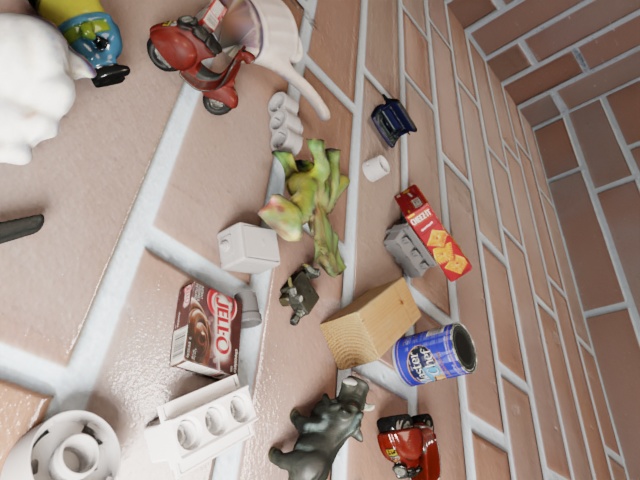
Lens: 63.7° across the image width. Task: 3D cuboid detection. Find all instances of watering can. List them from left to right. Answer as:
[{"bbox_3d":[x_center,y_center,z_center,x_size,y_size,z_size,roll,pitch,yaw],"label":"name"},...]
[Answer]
[{"bbox_3d":[-0.097,-0.394,1.047,0.227,0.103,0.348,-27,91,-55],"label":"watering can"}]

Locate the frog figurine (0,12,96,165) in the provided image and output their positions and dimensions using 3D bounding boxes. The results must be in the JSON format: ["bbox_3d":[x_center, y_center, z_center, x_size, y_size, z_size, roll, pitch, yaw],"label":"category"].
[{"bbox_3d":[-0.343,-0.169,0.568,0.137,0.120,0.163,19,56,-6],"label":"frog figurine"}]

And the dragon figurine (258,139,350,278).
[{"bbox_3d":[0.003,-0.049,0.966,0.408,0.121,0.245,15,66,-64],"label":"dragon figurine"}]
